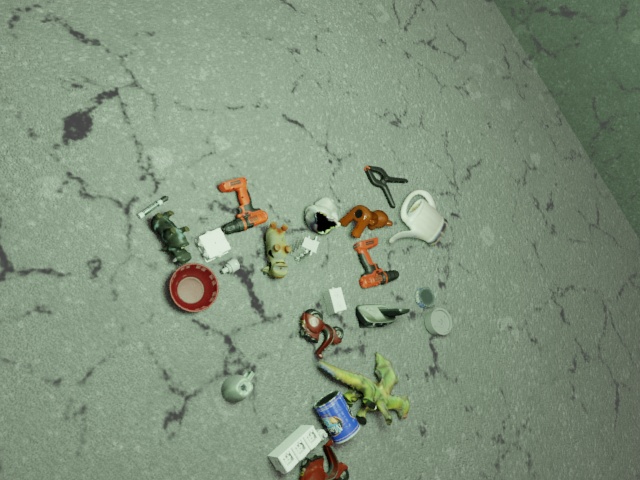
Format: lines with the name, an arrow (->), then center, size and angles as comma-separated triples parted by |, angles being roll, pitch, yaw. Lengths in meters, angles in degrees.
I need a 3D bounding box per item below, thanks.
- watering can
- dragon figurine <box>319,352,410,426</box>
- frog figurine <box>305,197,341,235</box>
watering can -> 0.421, -0.060, 2.187 | 0.223, 0.102, 0.355 | 40, 56, -11
dragon figurine -> 0.185, 0.513, 1.865 | 0.409, 0.120, 0.247 | 49, 40, -6
frog figurine -> 0.006, -0.101, 1.997 | 0.137, 0.120, 0.163 | 11, 31, -16
